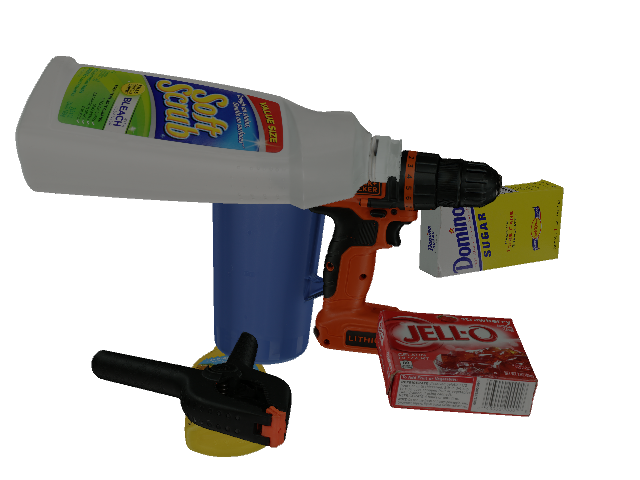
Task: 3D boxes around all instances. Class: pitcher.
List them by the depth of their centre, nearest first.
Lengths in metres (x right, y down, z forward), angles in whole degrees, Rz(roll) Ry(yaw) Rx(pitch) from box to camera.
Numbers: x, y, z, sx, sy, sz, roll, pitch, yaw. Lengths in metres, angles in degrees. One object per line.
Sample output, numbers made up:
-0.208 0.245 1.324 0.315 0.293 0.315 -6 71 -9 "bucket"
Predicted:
-0.050 0.011 1.174 0.144 0.243 0.149 -3 20 -18 "pitcher"

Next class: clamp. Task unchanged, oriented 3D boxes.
-0.081 0.124 0.930 0.164 0.036 0.210 -8 18 -38 "clamp"

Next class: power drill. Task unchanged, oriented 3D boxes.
0.065 0.009 0.963 0.184 0.188 0.057 5 18 11 "power drill"

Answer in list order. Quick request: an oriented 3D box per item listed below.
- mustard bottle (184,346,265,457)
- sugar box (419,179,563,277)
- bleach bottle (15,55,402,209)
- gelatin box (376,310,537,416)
-0.112 0.179 1.284 0.096 0.058 0.191 -3 28 -3 "mustard bottle"
0.202 -0.015 1.255 0.175 0.093 0.048 -9 19 -28 "sugar box"
-0.070 -0.069 0.725 0.251 0.068 0.102 5 44 7 "bleach bottle"
0.082 0.074 0.661 0.089 0.030 0.073 5 25 -6 "gelatin box"
